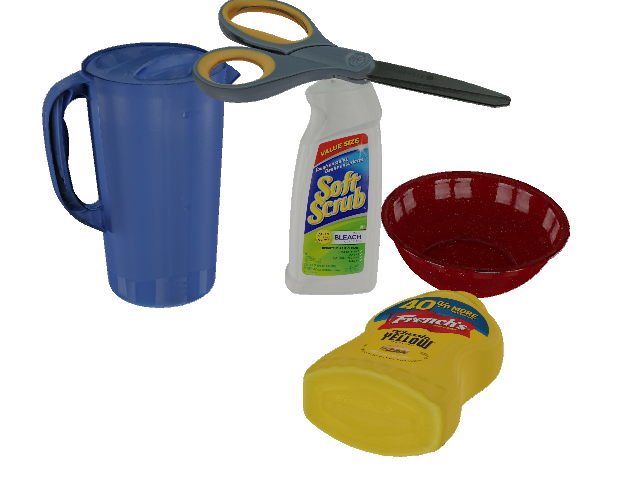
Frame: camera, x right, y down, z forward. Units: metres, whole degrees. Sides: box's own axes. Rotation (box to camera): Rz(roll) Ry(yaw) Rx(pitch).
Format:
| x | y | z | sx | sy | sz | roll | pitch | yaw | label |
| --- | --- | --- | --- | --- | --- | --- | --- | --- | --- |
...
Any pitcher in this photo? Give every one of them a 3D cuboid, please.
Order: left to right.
| x | y | z | sx | sy | sz | roll | pitch | yaw | label |
| --- | --- | --- | --- | --- | --- | --- | --- | --- | --- |
| -0.166 | -0.060 | 1.026 | 0.149 | 0.243 | 0.144 | 9 | 27 | 14 | pitcher |

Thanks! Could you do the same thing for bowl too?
| x | y | z | sx | sy | sz | roll | pitch | yaw | label |
| --- | --- | --- | --- | --- | --- | --- | --- | --- | --- |
| 0.132 | 0.002 | 0.930 | 0.162 | 0.055 | 0.162 | 1 | 34 | -1 | bowl |

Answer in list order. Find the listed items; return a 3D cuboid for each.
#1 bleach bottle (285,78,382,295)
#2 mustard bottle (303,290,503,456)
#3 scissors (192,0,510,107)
| x | y | z | sx | sy | sz | roll | pitch | yaw | label |
| --- | --- | --- | --- | --- | --- | --- | --- | --- | --- |
| 0.012 | -0.068 | 1.096 | 0.102 | 0.251 | 0.068 | 0 | 25 | 1 | bleach bottle |
| 0.071 | 0.078 | 0.725 | 0.096 | 0.058 | 0.191 | 8 | 20 | 26 | mustard bottle |
| 0.005 | -0.097 | 0.651 | 0.202 | 0.096 | 0.016 | 31 | -28 | 28 | scissors |
